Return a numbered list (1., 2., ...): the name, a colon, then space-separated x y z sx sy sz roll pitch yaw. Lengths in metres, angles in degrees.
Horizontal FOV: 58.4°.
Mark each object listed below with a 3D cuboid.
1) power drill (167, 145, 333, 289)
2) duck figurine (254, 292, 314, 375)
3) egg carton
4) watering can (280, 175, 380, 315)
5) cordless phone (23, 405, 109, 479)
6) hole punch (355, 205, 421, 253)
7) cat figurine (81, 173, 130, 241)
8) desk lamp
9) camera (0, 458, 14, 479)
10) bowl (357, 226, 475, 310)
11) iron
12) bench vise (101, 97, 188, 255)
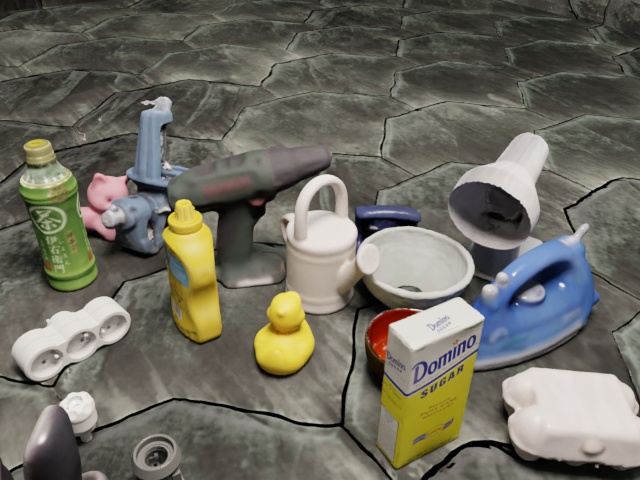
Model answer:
1. power drill: -0.097 -0.036 0.828 0.230 0.208 0.075 -6 35 -11
2. duck figurine: -0.045 0.111 0.727 0.077 0.086 0.104 8 35 8
3. egg carton: 0.280 0.199 0.633 0.150 0.069 0.107 4 35 3
4. watering can: 0.009 0.002 0.793 0.172 0.194 0.101 16 37 19
5. cordless phone: -0.219 0.234 0.452 0.094 0.185 0.147 -1 35 -5
6. hole punch: 0.106 -0.031 0.936 0.108 0.091 0.101 2 35 0
7. cat figurine: -0.363 -0.058 0.925 0.128 0.118 0.067 -15 38 -22
8. desk lamp: 0.272 -0.040 0.852 0.117 0.214 0.204 22 39 26
9. camera: -0.362 0.212 0.549 0.143 0.101 0.137 3 35 2
10. bowl: 0.134 0.055 0.829 0.167 0.075 0.167 2 35 -1
11. iron: 0.266 0.071 0.754 0.259 0.141 0.118 -21 41 -30
12. bench vise: -0.257 -0.099 0.901 0.121 0.220 0.207 4 35 3
